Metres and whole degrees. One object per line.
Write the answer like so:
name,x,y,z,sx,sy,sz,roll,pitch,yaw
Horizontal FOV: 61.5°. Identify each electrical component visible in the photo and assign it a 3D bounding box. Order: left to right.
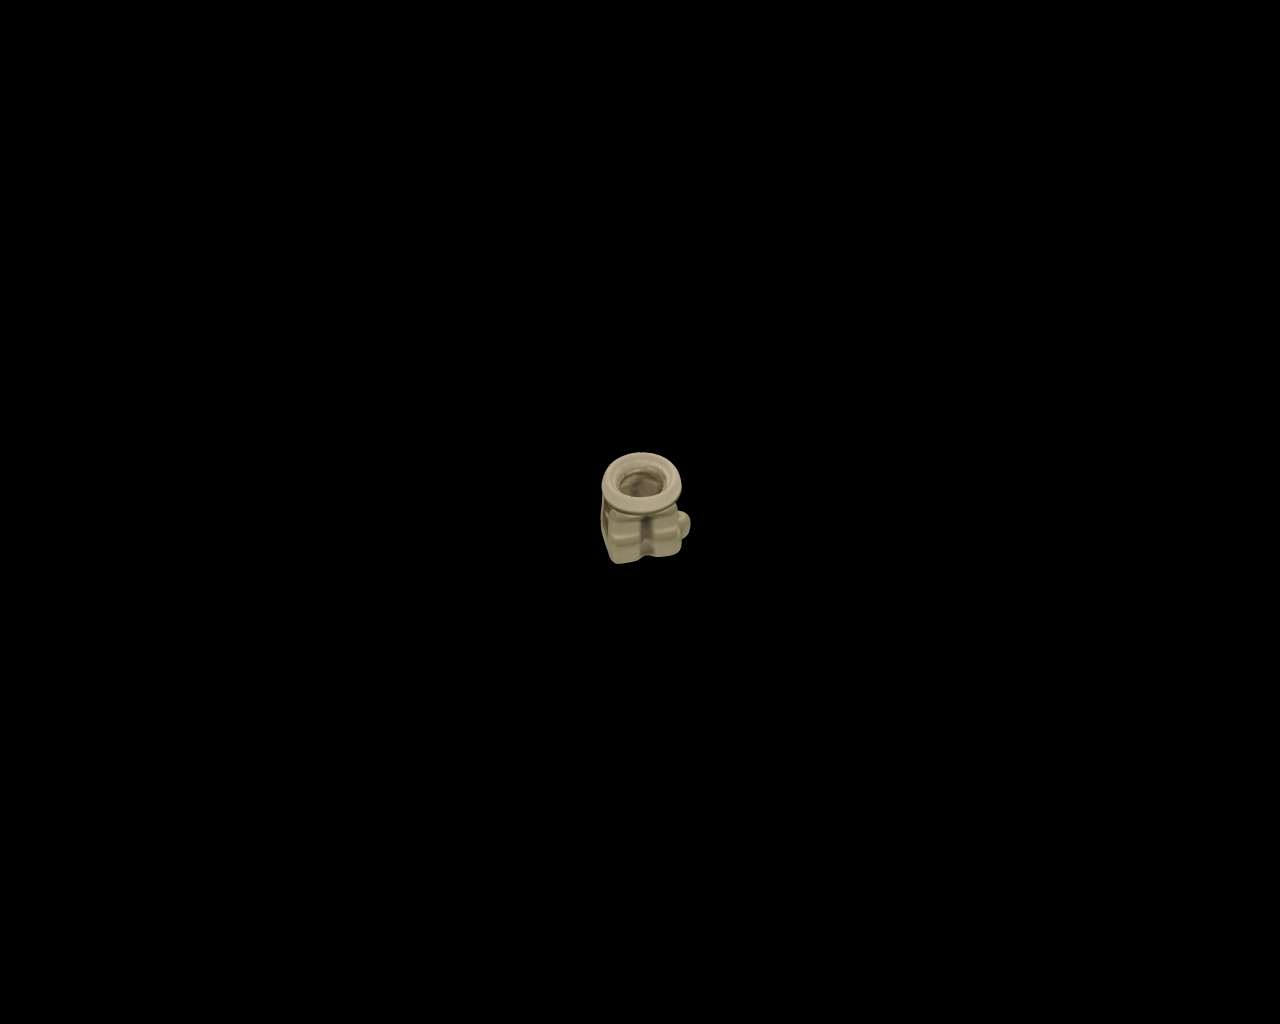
electrical component,0.001,-0.003,0.650,0.066,0.055,0.048,-10,43,-11
